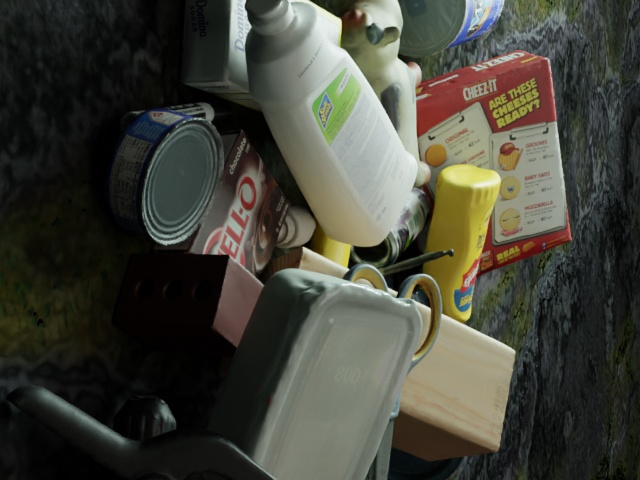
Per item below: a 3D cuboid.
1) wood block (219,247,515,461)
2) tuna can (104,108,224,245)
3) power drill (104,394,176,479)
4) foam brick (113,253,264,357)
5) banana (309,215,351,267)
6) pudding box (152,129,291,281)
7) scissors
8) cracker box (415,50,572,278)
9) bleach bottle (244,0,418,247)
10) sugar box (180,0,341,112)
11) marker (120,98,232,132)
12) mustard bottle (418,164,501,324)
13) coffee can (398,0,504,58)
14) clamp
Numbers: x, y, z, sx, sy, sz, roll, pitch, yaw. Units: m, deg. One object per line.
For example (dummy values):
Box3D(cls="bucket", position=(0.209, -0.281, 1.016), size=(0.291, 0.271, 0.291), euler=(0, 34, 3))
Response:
Box3D(cls="wood block", position=(0.040, 0.094, 0.827), size=(0.205, 0.091, 0.090), euler=(26, 63, -24))
Box3D(cls="tuna can", position=(-0.101, -0.042, 0.695), size=(0.086, 0.034, 0.086), euler=(-43, 143, -44))
Box3D(cls="power drill", position=(-0.087, 0.204, 0.721), size=(0.187, 0.057, 0.184), euler=(26, 66, -59))
Box3D(cls="foam brick", position=(-0.085, 0.043, 0.702), size=(0.051, 0.078, 0.053), euler=(51, 45, -53))
Box3D(cls="banana", position=(-0.001, 0.016, 0.919), size=(0.069, 0.037, 0.197), euler=(62, 37, -44))
Box3D(cls="pudding box", position=(-0.069, -0.010, 0.778), size=(0.090, 0.039, 0.113), euler=(58, 40, -47))
Box3D(cls="scissors", position=(0.034, 0.102, 0.754), size=(0.096, 0.016, 0.201), euler=(34, 60, -19))
Box3D(cls="cracker box", position=(0.172, -0.076, 1.142), size=(0.164, 0.072, 0.214), euler=(-20, 114, -15))
Box3D(cls="bleach bottle", position=(0.005, -0.100, 0.815), size=(0.102, 0.068, 0.250), euler=(-65, 149, -24))
Box3D(cls="sugar box", position=(-0.042, -0.150, 0.832), size=(0.176, 0.048, 0.093), euler=(10, 83, -60))
Box3D(cls="marker", position=(-0.097, -0.086, 0.747), size=(0.120, 0.020, 0.020), euler=(-25, 112, -62))
Box3D(cls="mustard bottle", position=(0.132, 0.024, 1.072), size=(0.096, 0.058, 0.192), euler=(-32, 135, -65))
Box3D(cls="coffee can", position=(0.122, -0.248, 1.102), size=(0.140, 0.103, 0.103), euler=(-33, 118, -60))
Box3D(cls="clamp", position=(-0.103, 0.137, 0.609), size=(0.039, 0.171, 0.120), euler=(180, -95, -74))
